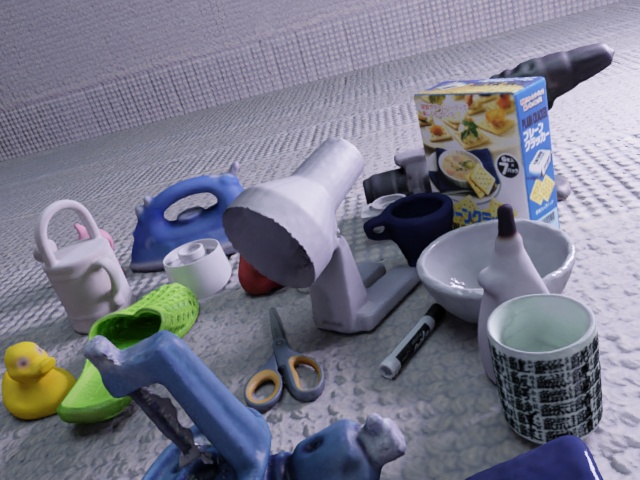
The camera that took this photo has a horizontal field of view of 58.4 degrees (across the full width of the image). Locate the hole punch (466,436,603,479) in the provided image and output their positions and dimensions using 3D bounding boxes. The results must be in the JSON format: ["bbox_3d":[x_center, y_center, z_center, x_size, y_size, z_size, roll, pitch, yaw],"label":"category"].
[{"bbox_3d":[0.127,0.185,0.343,0.101,0.091,0.108,-10,24,13],"label":"hole punch"}]

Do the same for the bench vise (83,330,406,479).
[{"bbox_3d":[-0.056,0.138,0.401,0.208,0.220,0.121,-22,24,-14],"label":"bench vise"}]

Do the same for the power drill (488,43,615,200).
[{"bbox_3d":[0.311,-0.162,0.843,0.229,0.209,0.076,-8,25,19],"label":"power drill"}]

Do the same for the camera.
[{"bbox_3d":[0.141,-0.101,0.950,0.136,0.101,0.143,-12,24,9],"label":"camera"}]

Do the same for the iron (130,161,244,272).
[{"bbox_3d":[-0.232,-0.040,1.003,0.258,0.142,0.118,-17,24,-1],"label":"iron"}]

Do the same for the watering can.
[{"bbox_3d":[-0.365,0.034,0.857,0.172,0.194,0.101,-9,25,17],"label":"watering can"}]

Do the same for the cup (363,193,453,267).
[{"bbox_3d":[0.121,0.000,0.747,0.117,0.095,0.091,-15,24,3],"label":"cup"}]

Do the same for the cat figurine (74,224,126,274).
[{"bbox_3d":[-0.398,0.017,1.012,0.067,0.118,0.127,-27,26,-24],"label":"cat figurine"}]

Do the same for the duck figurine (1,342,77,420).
[{"bbox_3d":[-0.355,0.164,0.701,0.104,0.086,0.078,-4,27,26],"label":"duck figurine"}]

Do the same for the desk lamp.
[{"bbox_3d":[0.006,0.002,0.667,0.117,0.214,0.204,6,32,41],"label":"desk lamp"}]

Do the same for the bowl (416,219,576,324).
[{"bbox_3d":[0.194,0.044,0.630,0.167,0.075,0.167,-13,24,6],"label":"bowl"}]

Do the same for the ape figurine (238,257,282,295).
[{"bbox_3d":[-0.087,0.027,0.825,0.076,0.092,0.077,-19,24,-7],"label":"ape figurine"}]

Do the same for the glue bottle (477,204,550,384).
[{"bbox_3d":[0.174,0.047,0.513,0.078,0.173,0.037,-20,24,-9],"label":"glue bottle"}]
